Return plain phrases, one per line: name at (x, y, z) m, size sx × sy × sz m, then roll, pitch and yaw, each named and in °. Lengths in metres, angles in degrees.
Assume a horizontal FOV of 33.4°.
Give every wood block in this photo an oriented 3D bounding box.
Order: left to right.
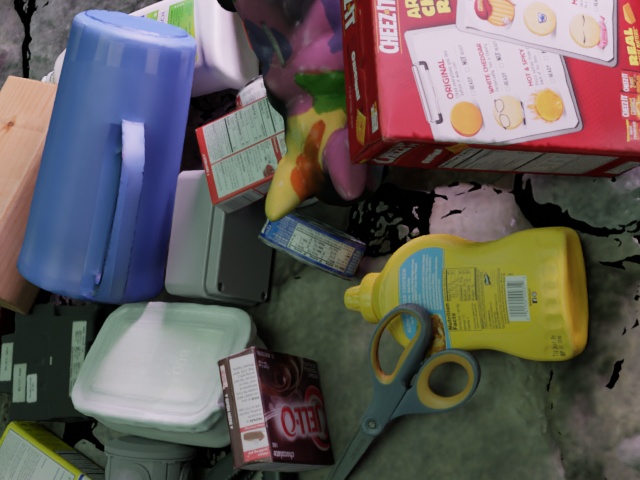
wood block at (-0.294, -0.045, 1.036) m, size 0.091 × 0.090 × 0.206 m, roll 14°, pitch 71°, yaw 29°

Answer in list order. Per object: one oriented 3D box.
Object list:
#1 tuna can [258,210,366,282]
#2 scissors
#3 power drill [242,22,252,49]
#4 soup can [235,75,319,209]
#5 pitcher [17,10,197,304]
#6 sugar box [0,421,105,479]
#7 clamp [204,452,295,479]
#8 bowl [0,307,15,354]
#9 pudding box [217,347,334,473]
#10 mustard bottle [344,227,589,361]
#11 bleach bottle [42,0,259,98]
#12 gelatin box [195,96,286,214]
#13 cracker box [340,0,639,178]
tuna can at (-0.006, 0.001, 0.879) m, size 0.086 × 0.086 × 0.034 m, roll 27°, pitch 93°, yaw 34°
scissors at (0.061, 0.142, 0.825) m, size 0.096 × 0.016 × 0.202 m, roll 21°, pitch 116°, yaw 17°
power drill at (0.010, -0.251, 0.938) m, size 0.188 × 0.057 × 0.184 m, roll -28°, pitch 63°, yaw 27°
soup can at (-0.029, -0.086, 0.923) m, size 0.069 × 0.068 × 0.102 m, roll -28°, pitch 66°, yaw 25°
pitcher at (-0.180, -0.070, 0.938) m, size 0.149 × 0.144 × 0.243 m, roll 21°, pitch 108°, yaw 23°
sugar box at (-0.243, 0.250, 1.006) m, size 0.176 × 0.048 × 0.093 m, roll 25°, pitch 94°, yaw 31°
clamp at (-0.083, 0.255, 0.905) m, size 0.165 × 0.036 × 0.210 m, roll 15°, pitch 86°, yaw 35°
bowl at (-0.369, 0.084, 1.116) m, size 0.162 × 0.055 × 0.162 m, roll -8°, pitch 76°, yaw 32°
pudding box at (-0.034, 0.138, 0.852) m, size 0.039 × 0.113 × 0.090 m, roll -20°, pitch 70°, yaw 23°
mustard bottle at (0.104, 0.043, 0.814) m, size 0.192 × 0.058 × 0.096 m, roll -4°, pitch 94°, yaw 33°
bleach bottle at (-0.177, -0.170, 1.041) m, size 0.251 × 0.068 × 0.102 m, roll -11°, pitch 75°, yaw 33°
gelatin box at (-0.052, -0.072, 0.873) m, size 0.089 × 0.030 × 0.073 m, roll -23°, pitch 66°, yaw 18°
cracker box at (0.124, -0.132, 0.753) m, size 0.072 × 0.213 × 0.164 m, roll 145°, pitch 124°, yaw -67°
